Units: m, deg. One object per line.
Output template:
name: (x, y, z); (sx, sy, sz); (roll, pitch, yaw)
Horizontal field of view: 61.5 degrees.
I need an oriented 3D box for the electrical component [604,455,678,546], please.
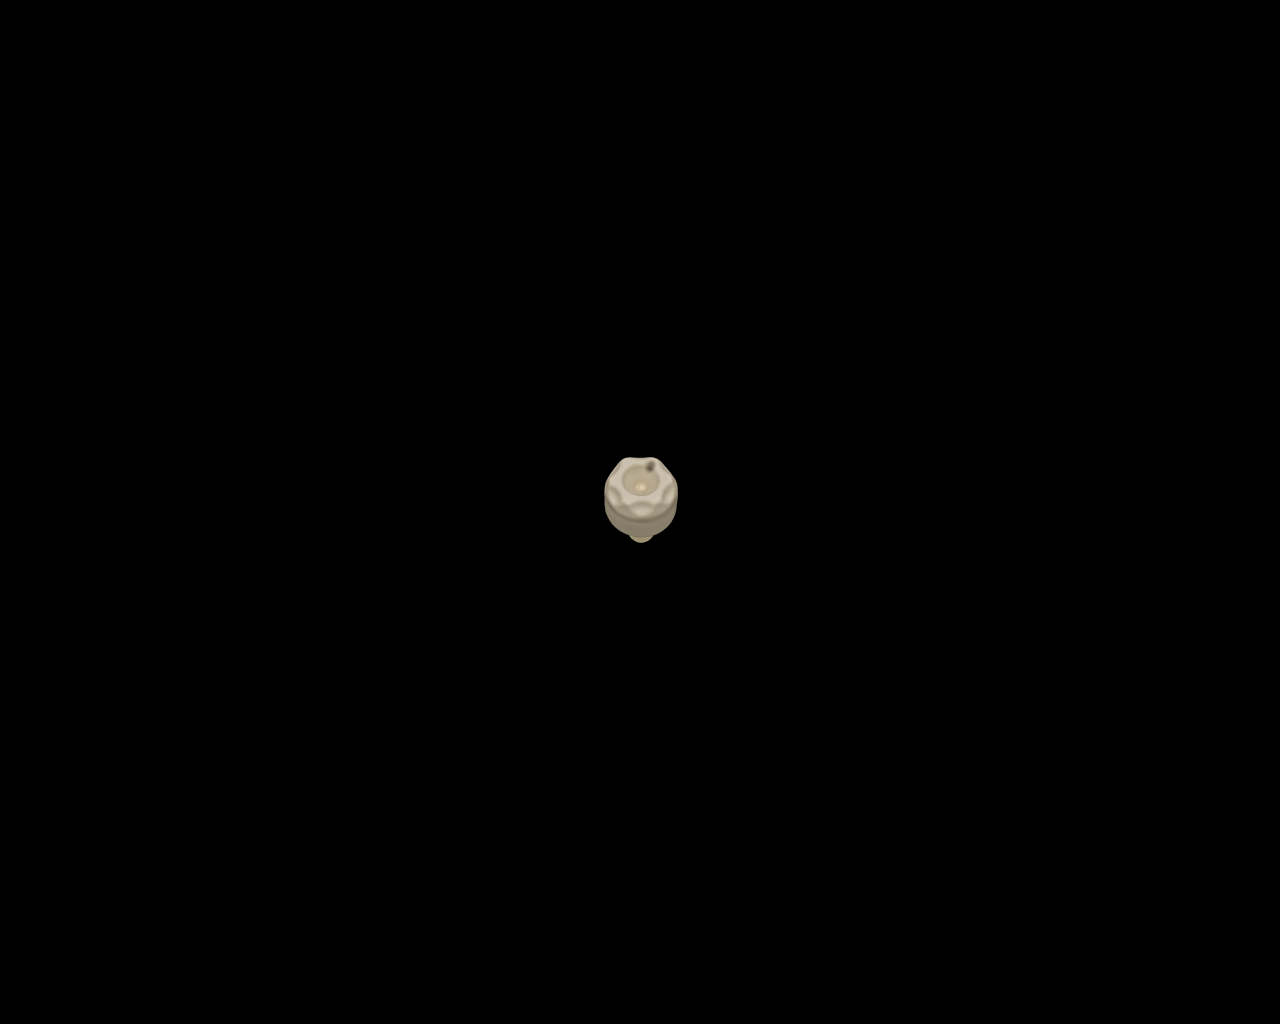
electrical component: (0.001, -0.003, 0.650); (0.043, 0.043, 0.062); (0, -33, 0)
